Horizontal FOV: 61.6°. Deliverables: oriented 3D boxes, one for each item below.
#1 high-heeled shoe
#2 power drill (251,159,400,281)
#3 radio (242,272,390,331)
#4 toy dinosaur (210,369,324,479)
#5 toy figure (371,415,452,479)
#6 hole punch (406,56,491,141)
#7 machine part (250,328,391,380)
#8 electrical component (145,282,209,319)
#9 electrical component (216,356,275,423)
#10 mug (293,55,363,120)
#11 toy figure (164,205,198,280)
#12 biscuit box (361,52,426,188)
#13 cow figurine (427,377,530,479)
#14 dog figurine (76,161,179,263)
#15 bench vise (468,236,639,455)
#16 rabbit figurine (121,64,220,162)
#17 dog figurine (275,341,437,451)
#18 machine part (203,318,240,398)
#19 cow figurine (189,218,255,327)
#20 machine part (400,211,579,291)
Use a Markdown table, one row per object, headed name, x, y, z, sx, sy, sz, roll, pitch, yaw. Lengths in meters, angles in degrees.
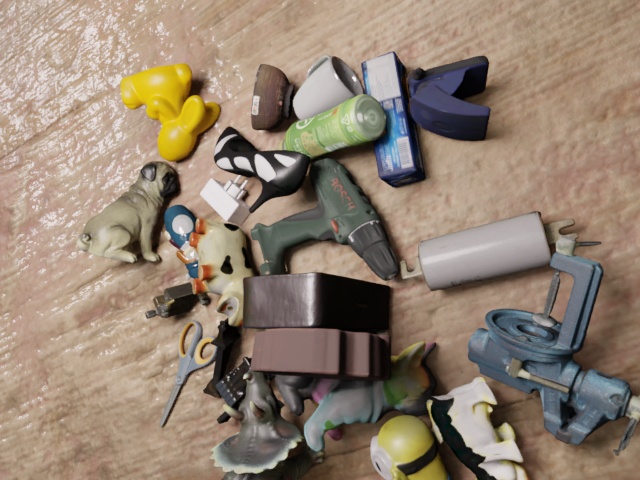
| name | x | y | z | sx | sy | sz | roll | pitch | yaw |
| --- | --- | --- | --- | --- | --- | --- | --- | --- | --- |
| high-heeled shoe | -0.100 | -0.154 | 0.903 | 0.145 | 0.086 | 0.249 | -45 | 50 | 25 |
| power drill | -0.002 | -0.003 | 0.860 | 0.207 | 0.086 | 0.232 | -30 | 67 | 23 |
| radio | 0.000 | 0.092 | 0.763 | 0.131 | 0.229 | 0.073 | -5 | 78 | 29 |
| toy dinosaur | -0.121 | 0.392 | 0.791 | 0.131 | 0.192 | 0.404 | 24 | 91 | 30 |
| toy figure | 0.134 | 0.314 | 0.714 | 0.089 | 0.082 | 0.180 | -40 | 104 | -24 |
| hole punch | 0.189 | -0.192 | 0.776 | 0.116 | 0.142 | 0.092 | -9 | 82 | 13 |
| machine part | 0.003 | 0.144 | 0.676 | 0.180 | 0.179 | 0.056 | -5 | 73 | 25 |
| electrical component | -0.252 | 0.111 | 0.959 | 0.045 | 0.102 | 0.078 | 51 | 129 | 27 |
| electrical component | -0.131 | 0.245 | 0.887 | 0.119 | 0.074 | 0.048 | -46 | 66 | 15 |
| mug | 0.002 | -0.251 | 0.903 | 0.107 | 0.080 | 0.109 | -34 | 66 | 28 |
| toy figure | -0.241 | 0.008 | 0.986 | 0.064 | 0.057 | 0.154 | -32 | 68 | 7 |
| biscuit box | 0.115 | -0.187 | 0.845 | 0.059 | 0.062 | 0.202 | -13 | 77 | 23 |
| cow figurine | 0.210 | 0.271 | 0.701 | 0.098 | 0.068 | 0.167 | -25 | 86 | 9 |
| dog figurine | -0.357 | -0.063 | 0.999 | 0.121 | 0.172 | 0.190 | 16 | 96 | 17 |
| bench vise | 0.299 | 0.118 | 0.660 | 0.224 | 0.129 | 0.240 | 24 | 112 | 46 |
| rabbit figurine | -0.276 | -0.240 | 1.034 | 0.162 | 0.122 | 0.173 | -8 | 92 | 15 |
| dog figurine | 0.062 | 0.194 | 0.786 | 0.219 | 0.108 | 0.192 | -39 | 65 | 11 |
| machine part | -0.166 | 0.196 | 0.917 | 0.039 | 0.084 | 0.138 | 12 | 96 | 2 |
| cow figurine | -0.148 | 0.058 | 0.909 | 0.085 | 0.127 | 0.195 | 120 | 143 | -46 |
| machine part | 0.228 | 0.018 | 0.747 | 0.243 | 0.079 | 0.079 | -16 | 75 | 22 |
